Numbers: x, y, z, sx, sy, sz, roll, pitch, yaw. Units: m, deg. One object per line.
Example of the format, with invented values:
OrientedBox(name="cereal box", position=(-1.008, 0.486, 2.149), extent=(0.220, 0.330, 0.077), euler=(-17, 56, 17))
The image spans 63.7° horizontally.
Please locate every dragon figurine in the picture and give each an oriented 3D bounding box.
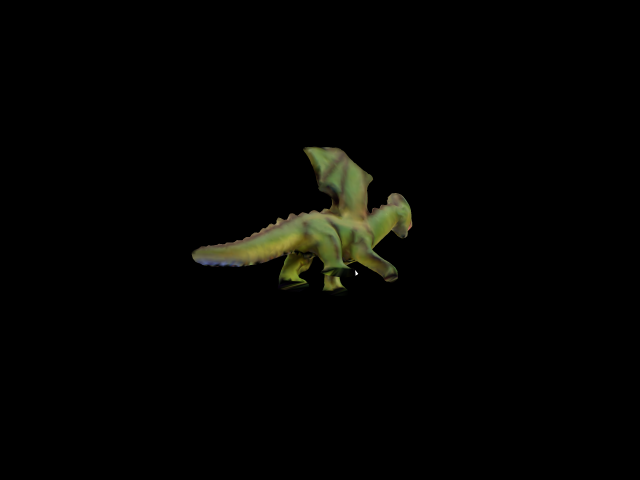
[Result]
OrientedBox(name="dragon figurine", position=(0.003, -0.043, 0.850), extent=(0.409, 0.247, 0.120), euler=(13, -26, -29))
